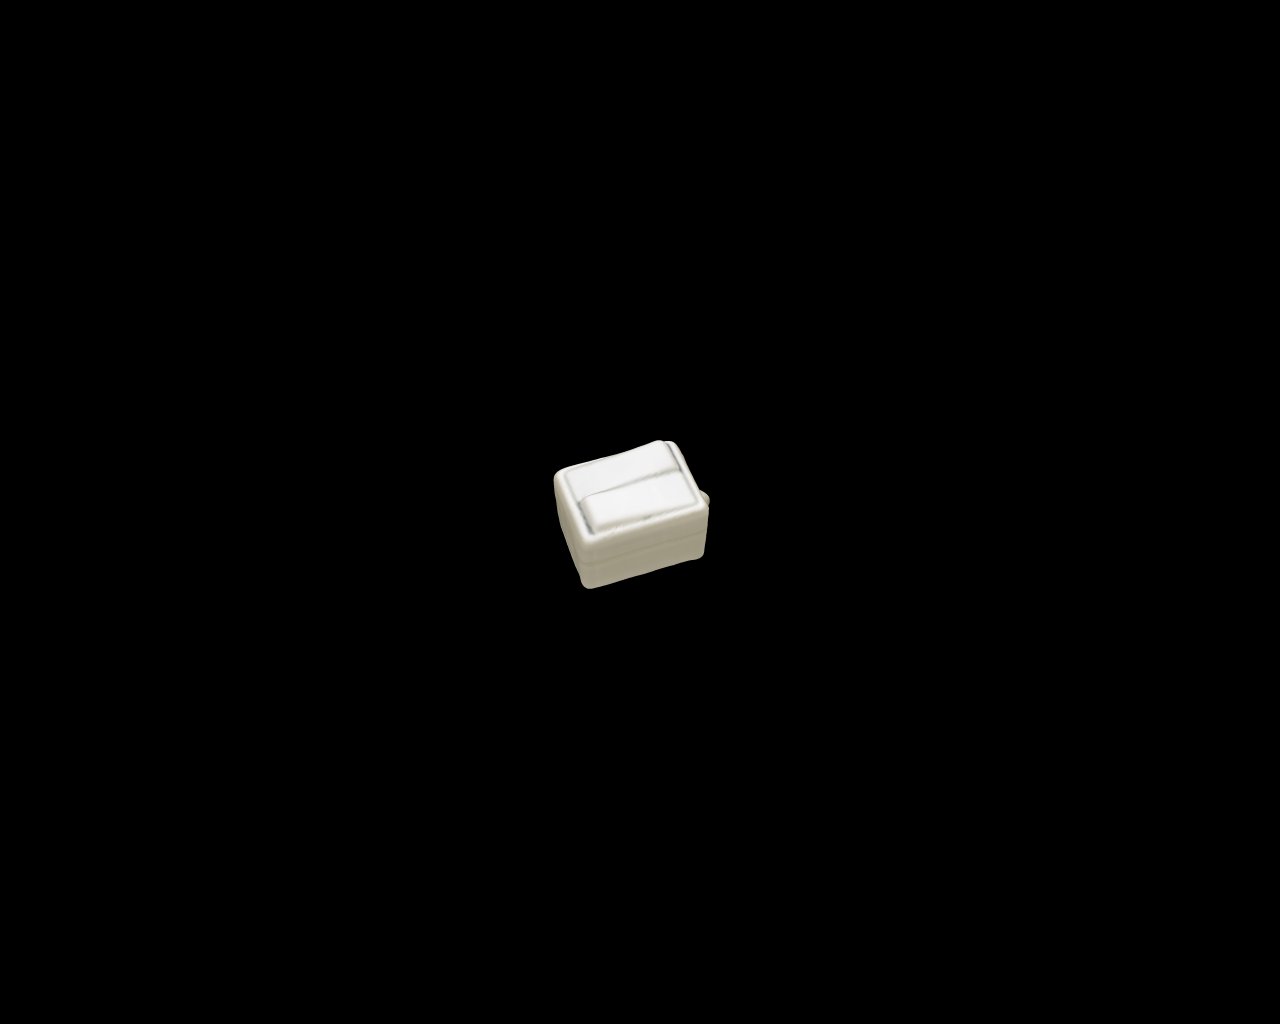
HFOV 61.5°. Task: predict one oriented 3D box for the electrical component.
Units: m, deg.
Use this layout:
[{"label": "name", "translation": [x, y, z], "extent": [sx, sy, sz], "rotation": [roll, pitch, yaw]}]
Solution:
[{"label": "electrical component", "translation": [0.001, -0.003, 0.650], "extent": [0.096, 0.062, 0.061], "rotation": [-15, -35, -11]}]
